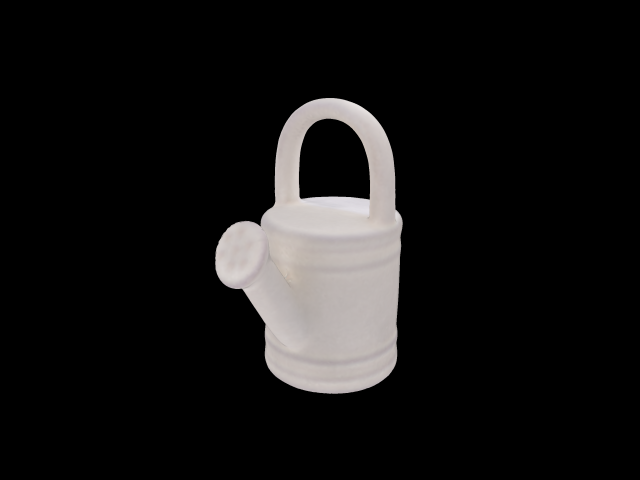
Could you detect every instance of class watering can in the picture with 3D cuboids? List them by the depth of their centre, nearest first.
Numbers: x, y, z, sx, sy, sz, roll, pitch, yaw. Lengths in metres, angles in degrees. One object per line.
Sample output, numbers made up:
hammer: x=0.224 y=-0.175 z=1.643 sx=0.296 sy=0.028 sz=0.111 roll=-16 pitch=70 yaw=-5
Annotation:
watering can: x=0.006 y=0.002 z=0.399 sx=0.100 sy=0.194 sz=0.173 roll=5 pitch=20 yaw=16
